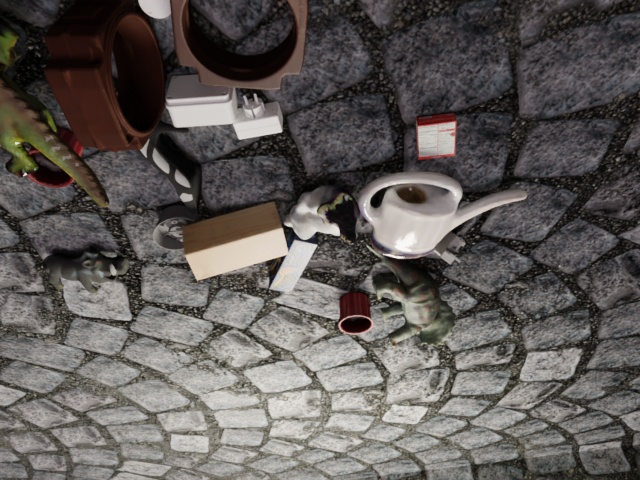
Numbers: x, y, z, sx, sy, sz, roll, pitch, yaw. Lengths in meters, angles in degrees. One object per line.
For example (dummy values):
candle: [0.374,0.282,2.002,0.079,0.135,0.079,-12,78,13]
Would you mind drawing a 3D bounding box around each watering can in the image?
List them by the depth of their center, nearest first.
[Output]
watering can: [0.245,-0.051,1.100,0.347,0.106,0.219,5,-42,-8]

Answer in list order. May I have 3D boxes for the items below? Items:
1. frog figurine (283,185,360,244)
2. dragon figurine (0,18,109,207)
frog figurine: [0.003,-0.056,1.112,0.136,0.124,0.159,21,-10,-35]
dragon figurine: [-0.472,-0.231,0.781,0.413,0.237,0.124,32,54,15]
